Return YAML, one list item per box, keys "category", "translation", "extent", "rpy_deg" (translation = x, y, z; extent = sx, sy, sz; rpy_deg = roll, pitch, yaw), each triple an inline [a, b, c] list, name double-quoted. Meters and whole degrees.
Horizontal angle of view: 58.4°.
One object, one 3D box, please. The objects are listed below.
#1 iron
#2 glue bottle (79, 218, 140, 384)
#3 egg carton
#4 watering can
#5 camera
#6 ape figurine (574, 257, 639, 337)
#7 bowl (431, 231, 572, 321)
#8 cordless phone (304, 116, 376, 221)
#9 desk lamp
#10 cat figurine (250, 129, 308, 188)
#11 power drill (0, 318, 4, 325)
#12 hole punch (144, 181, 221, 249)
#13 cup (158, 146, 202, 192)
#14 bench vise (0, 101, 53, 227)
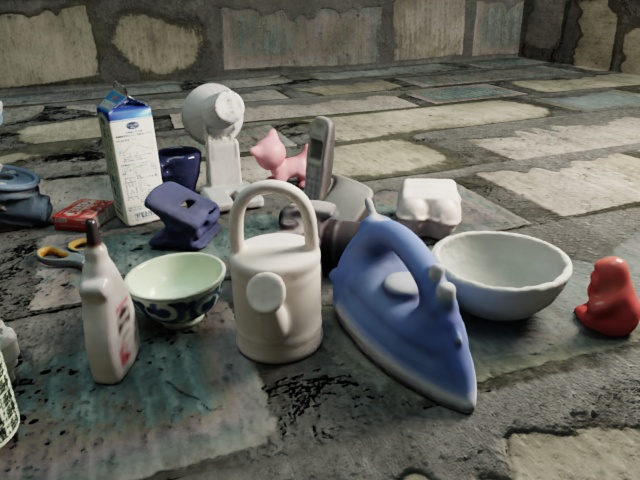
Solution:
- category: "iron"
  translation: [0.099, 0.054, 0.627]
  extent: [0.119, 0.141, 0.257]
  rpy_deg: [-10, 25, -19]
- category: "glue bottle"
  translation: [-0.224, 0.059, 0.595]
  extent: [0.037, 0.173, 0.078]
  rpy_deg: [-2, 24, -1]
- category: "egg carton"
  translation: [0.182, -0.055, 0.958]
  extent: [0.107, 0.069, 0.150]
  rpy_deg: [2, 24, 8]
- category: "watering can"
  translation: [-0.046, 0.031, 0.621]
  extent: [0.101, 0.194, 0.172]
  rpy_deg: [-10, 25, -18]
- category: "camera"
  translation: [0.007, 0.003, 0.798]
  extent: [0.136, 0.101, 0.143]
  rpy_deg: [5, 25, 13]
- category: "ape figurine"
  translation: [0.332, 0.061, 0.662]
  extent: [0.078, 0.092, 0.075]
  rpy_deg: [-22, 31, -38]
- category: "bowl"
  translation: [0.218, 0.052, 0.708]
  extent: [0.167, 0.075, 0.167]
  rpy_deg: [-1, 24, 1]
- category: "cordless phone"
  translation: [0.022, -0.099, 0.922]
  extent: [0.094, 0.185, 0.147]
  rpy_deg: [-20, 30, -35]
- category: "desk lamp"
  translation: [-0.183, -0.185, 1.092]
  extent: [0.118, 0.214, 0.202]
  rpy_deg: [-12, 26, -22]
- category: "cat figurine"
  translation: [-0.078, -0.165, 1.160]
  extent: [0.128, 0.118, 0.067]
  rpy_deg: [-6, 24, -10]
- category: "power drill"
  translation: [-0.411, 0.028, 0.629]
  extent: [0.076, 0.208, 0.228]
  rpy_deg: [-15, 28, -28]
- category: "hole punch"
  translation: [-0.218, -0.043, 0.925]
  extent: [0.101, 0.091, 0.109]
  rpy_deg: [3, 24, 9]
- category: "cup"
  translation: [-0.275, -0.122, 1.100]
  extent: [0.091, 0.095, 0.118]
  rpy_deg: [6, 25, 15]
- category: "bench vise"
  translation: [-0.572, -0.114, 0.945]
  extent: [0.208, 0.220, 0.121]
  rpy_deg: [-16, 28, -29]
